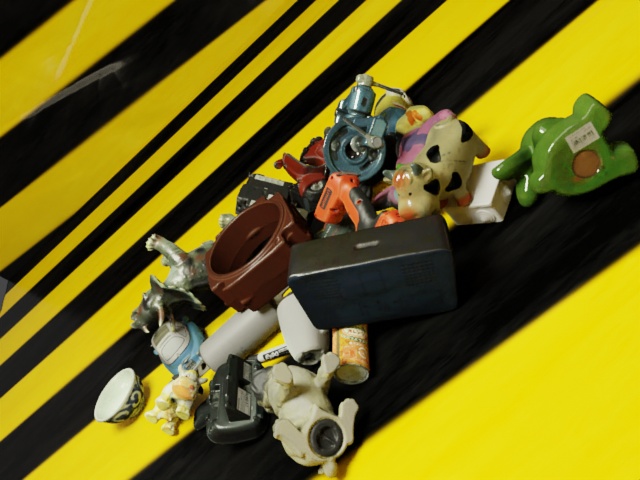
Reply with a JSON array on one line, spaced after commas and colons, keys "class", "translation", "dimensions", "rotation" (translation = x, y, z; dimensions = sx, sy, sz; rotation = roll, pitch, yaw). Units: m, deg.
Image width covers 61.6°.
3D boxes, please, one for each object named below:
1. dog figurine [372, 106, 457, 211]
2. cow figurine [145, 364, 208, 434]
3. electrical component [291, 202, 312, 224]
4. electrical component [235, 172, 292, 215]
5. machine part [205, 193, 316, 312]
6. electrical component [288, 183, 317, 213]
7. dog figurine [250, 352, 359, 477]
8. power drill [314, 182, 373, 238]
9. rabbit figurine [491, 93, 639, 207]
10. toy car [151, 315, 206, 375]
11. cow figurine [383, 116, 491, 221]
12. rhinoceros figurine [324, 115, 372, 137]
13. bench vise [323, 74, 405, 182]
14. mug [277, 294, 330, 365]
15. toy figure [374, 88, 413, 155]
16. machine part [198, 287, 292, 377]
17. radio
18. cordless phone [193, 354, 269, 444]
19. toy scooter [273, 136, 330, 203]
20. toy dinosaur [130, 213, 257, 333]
[{"class": "dog figurine", "translation": [0.164, -0.125, 0.955], "dimensions": [0.219, 0.108, 0.192], "rotation": [-52, 32, -4]}, {"class": "cow figurine", "translation": [-0.255, 0.282, 0.996], "dimensions": [0.167, 0.068, 0.098], "rotation": [-49, 9, 38]}, {"class": "electrical component", "translation": [-0.057, -0.042, 1.187], "dimensions": [0.078, 0.045, 0.102], "rotation": [4, 55, 18]}, {"class": "electrical component", "translation": [-0.133, -0.090, 1.253], "dimensions": [0.134, 0.115, 0.058], "rotation": [-72, -5, -47]}, {"class": "machine part", "translation": [-0.115, 0.018, 1.000], "dimensions": [0.201, 0.087, 0.201], "rotation": [-41, 32, 8]}, {"class": "electrical component", "translation": [-0.007, -0.094, 1.151], "dimensions": [0.075, 0.047, 0.119], "rotation": [-27, 34, -22]}, {"class": "dog figurine", "translation": [-0.034, 0.259, 0.793], "dimensions": [0.190, 0.121, 0.172], "rotation": [130, 139, -59]}, {"class": "power drill", "translation": [-0.002, -0.003, 1.052], "dimensions": [0.207, 0.085, 0.232], "rotation": [-10, 46, 35]}, {"class": "rabbit figurine", "translation": [0.335, -0.118, 0.764], "dimensions": [0.159, 0.121, 0.170], "rotation": [-44, 12, 17]}, {"class": "toy car", "translation": [-0.299, 0.221, 1.120], "dimensions": [0.109, 0.102, 0.162], "rotation": [-50, 29, -3]}, {"class": "cow figurine", "translation": [0.172, -0.105, 0.802], "dimensions": [0.086, 0.127, 0.195], "rotation": [-5, 48, 51]}, {"class": "rhinoceros figurine", "translation": [0.049, -0.216, 1.226], "dimensions": [0.190, 0.073, 0.112], "rotation": [-45, 30, 4]}, {"class": "bench vise", "translation": [0.079, -0.200, 0.986], "dimensions": [0.223, 0.129, 0.241], "rotation": [-64, 13, 4]}, {"class": "mug", "translation": [-0.013, 0.146, 0.892], "dimensions": [0.109, 0.080, 0.107], "rotation": [-30, 45, 17]}, {"class": "toy figure", "translation": [0.151, -0.252, 1.138], "dimensions": [0.089, 0.082, 0.180], "rotation": [-25, 40, 33]}, {"class": "machine part", "translation": [-0.142, 0.172, 1.009], "dimensions": [0.243, 0.079, 0.079], "rotation": [-42, 31, 6]}, {"class": "radio", "translation": [0.080, 0.053, 0.773], "dimensions": [0.230, 0.130, 0.073], "rotation": [-11, 41, 15]}, {"class": "cordless phone", "translation": [-0.171, 0.297, 0.921], "dimensions": [0.184, 0.088, 0.147], "rotation": [-44, 30, 26]}, {"class": "toy scooter", "translation": [-0.016, -0.161, 1.126], "dimensions": [0.135, 0.075, 0.184], "rotation": [24, 54, 16]}, {"class": "toy dinosaur", "translation": [-0.228, 0.051, 1.163], "dimensions": [0.405, 0.131, 0.192], "rotation": [-27, 56, -33]}]
